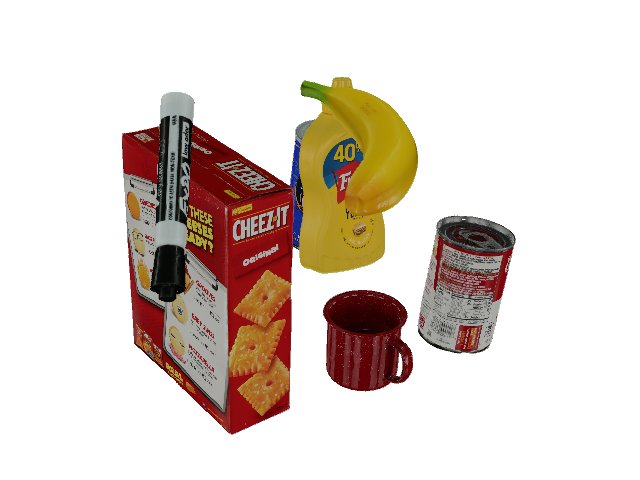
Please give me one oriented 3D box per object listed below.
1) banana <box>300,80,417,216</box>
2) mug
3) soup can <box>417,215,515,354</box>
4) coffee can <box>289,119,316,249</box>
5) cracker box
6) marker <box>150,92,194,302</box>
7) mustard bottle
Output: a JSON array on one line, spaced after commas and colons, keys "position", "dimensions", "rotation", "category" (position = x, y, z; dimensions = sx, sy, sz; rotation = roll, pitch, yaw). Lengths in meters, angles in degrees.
[{"position": [0.034, -0.064, 0.746], "dimensions": [0.069, 0.037, 0.198], "rotation": [-5, 29, -9], "category": "banana"}, {"position": [0.057, 0.118, 1.186], "dimensions": [0.117, 0.081, 0.093], "rotation": [27, 37, 36], "category": "mug"}, {"position": [0.125, 0.039, 0.922], "dimensions": [0.068, 0.102, 0.068], "rotation": [7, 24, -3], "category": "soup can"}, {"position": [0.013, -0.065, 1.308], "dimensions": [0.102, 0.140, 0.103], "rotation": [6, 28, -3], "category": "coffee can"}, {"position": [-0.094, 0.027, 0.894], "dimensions": [0.071, 0.214, 0.164], "rotation": [-19, 35, -33], "category": "cracker box"}, {"position": [-0.081, -0.024, 0.584], "dimensions": [0.020, 0.121, 0.020], "rotation": [0, -23, 0], "category": "marker"}, {"position": [0.022, -0.068, 1.078], "dimensions": [0.096, 0.192, 0.058], "rotation": [-13, 20, -36], "category": "mustard bottle"}]
